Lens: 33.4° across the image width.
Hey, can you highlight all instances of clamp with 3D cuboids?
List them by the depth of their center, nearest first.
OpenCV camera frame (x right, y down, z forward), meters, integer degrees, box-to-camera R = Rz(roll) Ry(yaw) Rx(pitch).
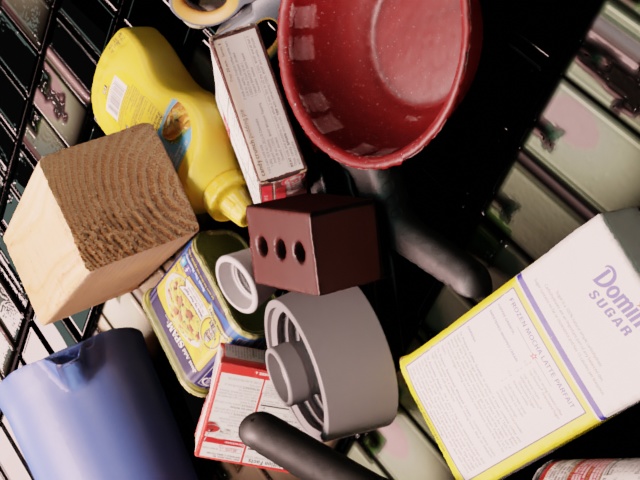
[{"bbox_3d":[0.058,0.185,0.674,0.210,0.036,0.164,12,143,32],"label":"clamp"},{"bbox_3d":[0.035,0.001,0.697,0.171,0.039,0.120,58,133,27],"label":"clamp"}]

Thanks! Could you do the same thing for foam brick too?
[{"bbox_3d":[-0.004,0.001,0.672,0.078,0.051,0.053,7,108,56],"label":"foam brick"}]

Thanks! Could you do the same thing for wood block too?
[{"bbox_3d":[-0.178,-0.006,0.837,0.090,0.090,0.206,65,153,4],"label":"wood block"}]

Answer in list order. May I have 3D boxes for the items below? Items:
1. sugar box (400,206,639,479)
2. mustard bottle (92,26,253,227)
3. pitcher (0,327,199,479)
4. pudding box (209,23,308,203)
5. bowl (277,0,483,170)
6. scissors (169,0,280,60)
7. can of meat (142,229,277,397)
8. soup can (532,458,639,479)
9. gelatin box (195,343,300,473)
[{"bbox_3d":[0.128,0.066,0.600,0.177,0.048,0.093,-41,68,39],"label":"sugar box"},{"bbox_3d":[-0.106,-0.076,0.820,0.192,0.058,0.096,48,130,32],"label":"mustard bottle"},{"bbox_3d":[-0.163,0.207,0.890,0.145,0.149,0.243,-35,73,27],"label":"pitcher"},{"bbox_3d":[-0.041,-0.077,0.731,0.090,0.039,0.113,99,151,-74],"label":"pudding box"},{"bbox_3d":[0.045,-0.125,0.651,0.162,0.055,0.162,10,103,46],"label":"bowl"},{"bbox_3d":[-0.029,-0.182,0.712,0.202,0.096,0.016,-40,27,45],"label":"scissors"},{"bbox_3d":[-0.081,0.054,0.815,0.084,0.057,0.102,-48,62,38],"label":"can of meat"},{"bbox_3d":[0.167,0.146,0.553,0.102,0.068,0.068,-15,85,47],"label":"soup can"},{"bbox_3d":[-0.047,0.123,0.778,0.030,0.073,0.089,-99,23,-62],"label":"gelatin box"}]
